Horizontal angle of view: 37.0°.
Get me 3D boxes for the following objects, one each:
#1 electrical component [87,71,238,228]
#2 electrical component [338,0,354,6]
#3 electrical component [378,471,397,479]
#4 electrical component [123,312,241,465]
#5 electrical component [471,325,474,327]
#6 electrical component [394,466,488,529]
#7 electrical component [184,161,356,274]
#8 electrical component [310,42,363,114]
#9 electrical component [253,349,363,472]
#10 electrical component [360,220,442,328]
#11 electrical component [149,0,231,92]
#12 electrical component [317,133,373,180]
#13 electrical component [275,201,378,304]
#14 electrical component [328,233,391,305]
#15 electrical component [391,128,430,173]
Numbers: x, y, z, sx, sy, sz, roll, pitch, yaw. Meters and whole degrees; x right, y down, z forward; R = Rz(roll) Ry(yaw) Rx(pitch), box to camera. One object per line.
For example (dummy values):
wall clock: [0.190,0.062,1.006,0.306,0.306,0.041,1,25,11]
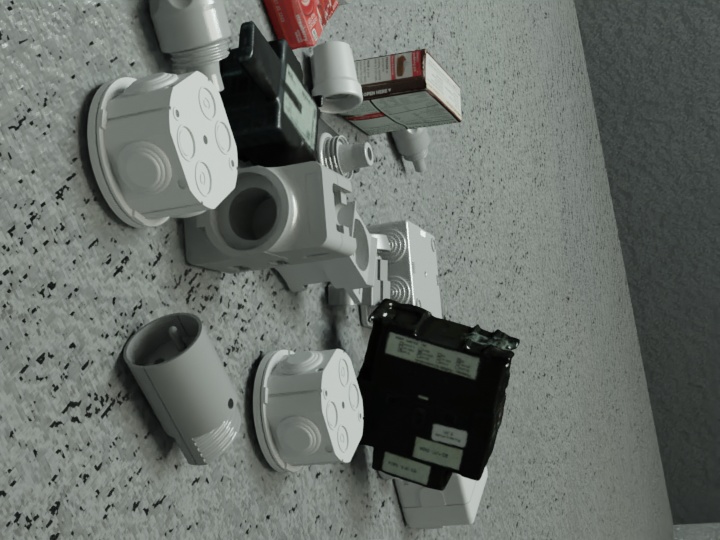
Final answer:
electrical component: [-0.104,-0.065,0.570,0.080,0.051,0.080,-8,90,-71]
electrical component: [-0.002,-0.254,0.936,0.040,0.046,0.040,-8,90,-71]
electrical component: [0.040,0.152,0.895,0.040,0.046,0.040,-8,90,-71]
electrical component: [-0.089,0.067,0.571,0.043,0.043,0.081,-72,148,-51]
electrical component: [0.096,0.088,1.062,0.089,0.056,0.050,29,56,-66]
electrical component: [0.076,0.183,0.959,0.096,0.062,0.061,-54,133,-63]
electrical component: [-0.055,-0.030,0.634,0.056,0.089,0.050,18,65,-68]
electrical component: [-0.020,-0.153,0.858,0.040,0.040,0.046,30,49,-66]
electrical component: [-0.034,0.091,0.704,0.080,0.051,0.080,-8,90,-71]
electrical component: [0.036,0.007,0.936,0.100,0.048,0.099,22,61,-68]
electrical component: [-0.096,-0.134,0.631,0.043,0.043,0.062,-55,134,-63]
electrical component: [-0.022,-0.080,0.788,0.048,0.062,0.048,-8,90,-71]
electrical component: [-0.026,-0.013,0.749,0.081,0.064,0.042,59,28,-49]
electrical component: [0.000,0.000,0.846,0.066,0.048,0.055,7,84,-70]
electrical component: [0.052,-0.123,1.056,0.035,0.035,0.061,-76,154,-46]
